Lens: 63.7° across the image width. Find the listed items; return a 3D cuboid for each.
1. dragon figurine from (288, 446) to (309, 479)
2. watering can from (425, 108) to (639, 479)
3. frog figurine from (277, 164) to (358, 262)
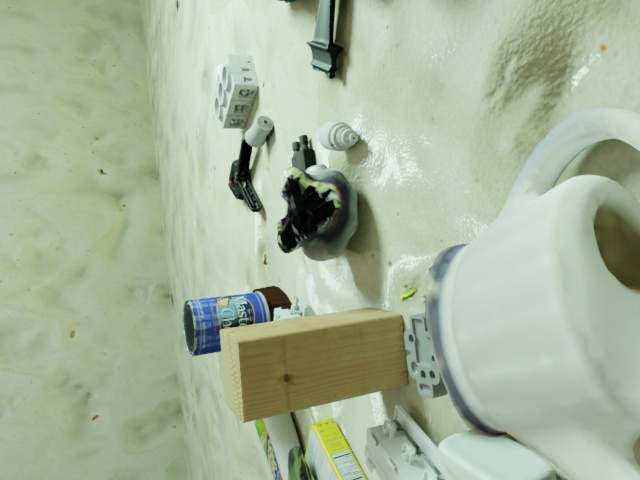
[{"bbox_3d":[-0.022,0.420,0.742,0.248,0.122,0.400,-116,23,-50],"label":"dragon figurine"},{"bbox_3d":[0.161,0.084,0.324,0.220,0.104,0.355,134,144,-58],"label":"watering can"},{"bbox_3d":[0.002,-0.037,0.745,0.159,0.122,0.138,18,-125,-77],"label":"frog figurine"}]
